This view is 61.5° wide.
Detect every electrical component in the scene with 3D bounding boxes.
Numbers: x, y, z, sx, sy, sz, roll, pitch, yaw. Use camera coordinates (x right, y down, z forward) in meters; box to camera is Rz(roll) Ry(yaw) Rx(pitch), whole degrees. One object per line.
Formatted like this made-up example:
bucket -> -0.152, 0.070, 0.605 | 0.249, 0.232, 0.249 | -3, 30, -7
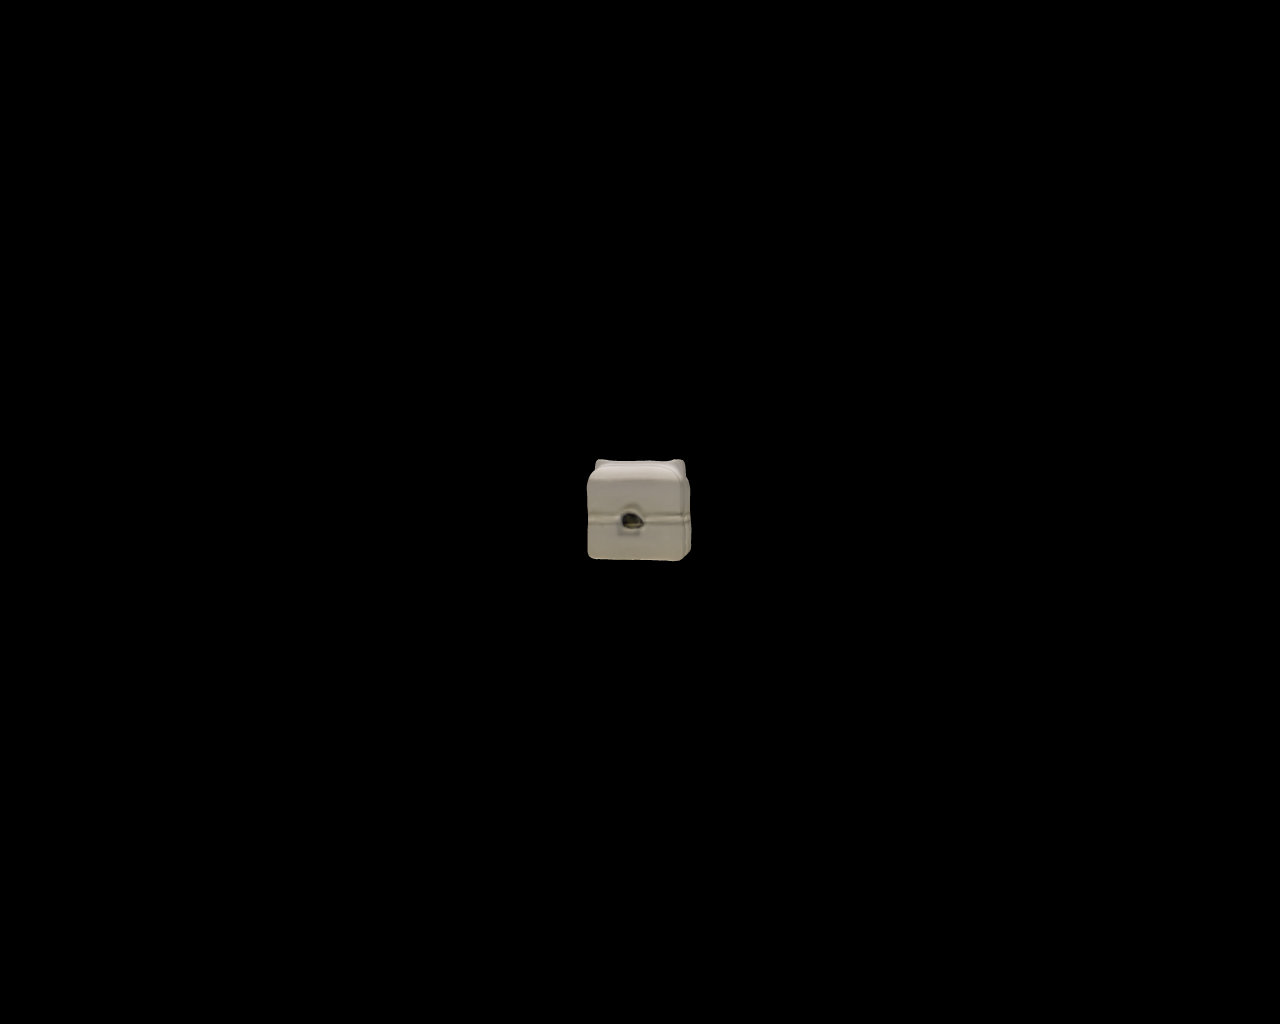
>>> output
electrical component -> 0.001, -0.003, 0.650 | 0.054, 0.059, 0.095 | 0, 0, 8
